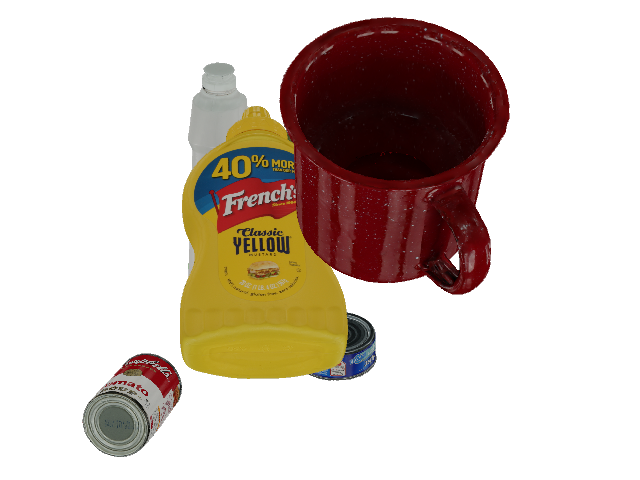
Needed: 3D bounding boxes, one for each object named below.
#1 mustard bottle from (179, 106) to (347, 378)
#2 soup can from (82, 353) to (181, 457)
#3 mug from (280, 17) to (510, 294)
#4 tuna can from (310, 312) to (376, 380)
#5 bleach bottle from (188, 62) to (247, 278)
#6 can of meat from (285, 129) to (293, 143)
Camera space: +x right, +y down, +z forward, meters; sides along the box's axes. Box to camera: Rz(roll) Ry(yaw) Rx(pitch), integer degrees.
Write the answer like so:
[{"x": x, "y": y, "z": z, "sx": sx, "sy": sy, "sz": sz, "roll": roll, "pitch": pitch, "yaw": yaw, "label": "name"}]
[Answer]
[{"x": -0.037, "y": -0.009, "z": 0.661, "sx": 0.096, "sy": 0.191, "sz": 0.058, "roll": -2, "pitch": -38, "yaw": -4, "label": "mustard bottle"}, {"x": -0.183, "y": 0.160, "z": 1.044, "sx": 0.068, "sy": 0.068, "sz": 0.102, "roll": 0, "pitch": 15, "yaw": 11, "label": "soup can"}, {"x": 0.036, "y": -0.026, "z": 0.457, "sx": 0.093, "sy": 0.117, "sz": 0.081, "roll": -26, "pitch": -30, "yaw": -17, "label": "mug"}, {"x": 0.017, "y": 0.111, "z": 1.132, "sx": 0.086, "sy": 0.034, "sz": 0.086, "roll": -1, "pitch": 28, "yaw": 0, "label": "tuna can"}, {"x": -0.096, "y": -0.055, "z": 1.041, "sx": 0.068, "sy": 0.251, "sz": 0.102, "roll": 6, "pitch": 33, "yaw": 5, "label": "bleach bottle"}, {"x": -0.002, "y": -0.043, "z": 0.847, "sx": 0.057, "sy": 0.084, "sz": 0.102, "roll": 1, "pitch": 24, "yaw": 15, "label": "can of meat"}]
